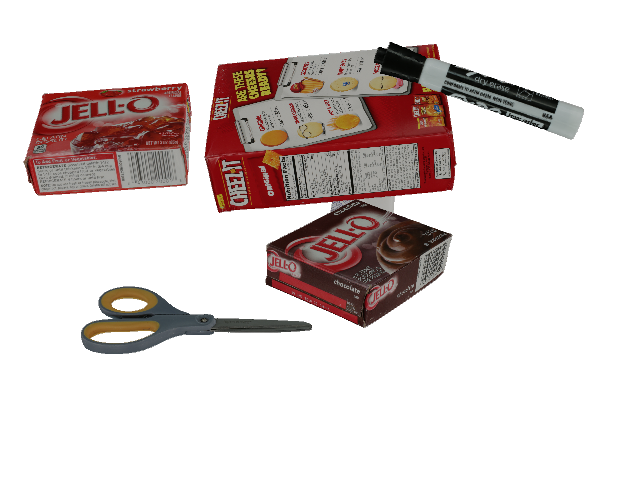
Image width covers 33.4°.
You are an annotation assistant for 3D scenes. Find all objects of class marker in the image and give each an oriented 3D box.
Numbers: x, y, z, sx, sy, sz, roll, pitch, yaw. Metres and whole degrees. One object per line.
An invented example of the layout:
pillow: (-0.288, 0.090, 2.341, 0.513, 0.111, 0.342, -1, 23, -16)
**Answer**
marker: (0.088, -0.086, 0.604, 0.121, 0.020, 0.020, 20, 2, 5)

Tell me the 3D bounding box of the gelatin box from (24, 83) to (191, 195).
gelatin box: (-0.121, -0.060, 0.620, 0.089, 0.030, 0.073, -4, 37, -1)

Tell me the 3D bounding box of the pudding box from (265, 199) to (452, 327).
pudding box: (0.028, 0.014, 0.777, 0.090, 0.039, 0.113, 23, 30, 31)

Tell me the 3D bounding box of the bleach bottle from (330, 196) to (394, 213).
bleach bottle: (0.053, -0.072, 1.229, 0.068, 0.251, 0.103, -2, 23, -19)

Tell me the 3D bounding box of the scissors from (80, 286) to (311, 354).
scissors: (-0.117, 0.066, 0.971, 0.201, 0.016, 0.096, -7, 35, -14)

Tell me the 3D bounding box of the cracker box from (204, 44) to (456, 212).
cracker box: (0.010, -0.104, 0.978, 0.214, 0.072, 0.164, -6, 38, 5)
